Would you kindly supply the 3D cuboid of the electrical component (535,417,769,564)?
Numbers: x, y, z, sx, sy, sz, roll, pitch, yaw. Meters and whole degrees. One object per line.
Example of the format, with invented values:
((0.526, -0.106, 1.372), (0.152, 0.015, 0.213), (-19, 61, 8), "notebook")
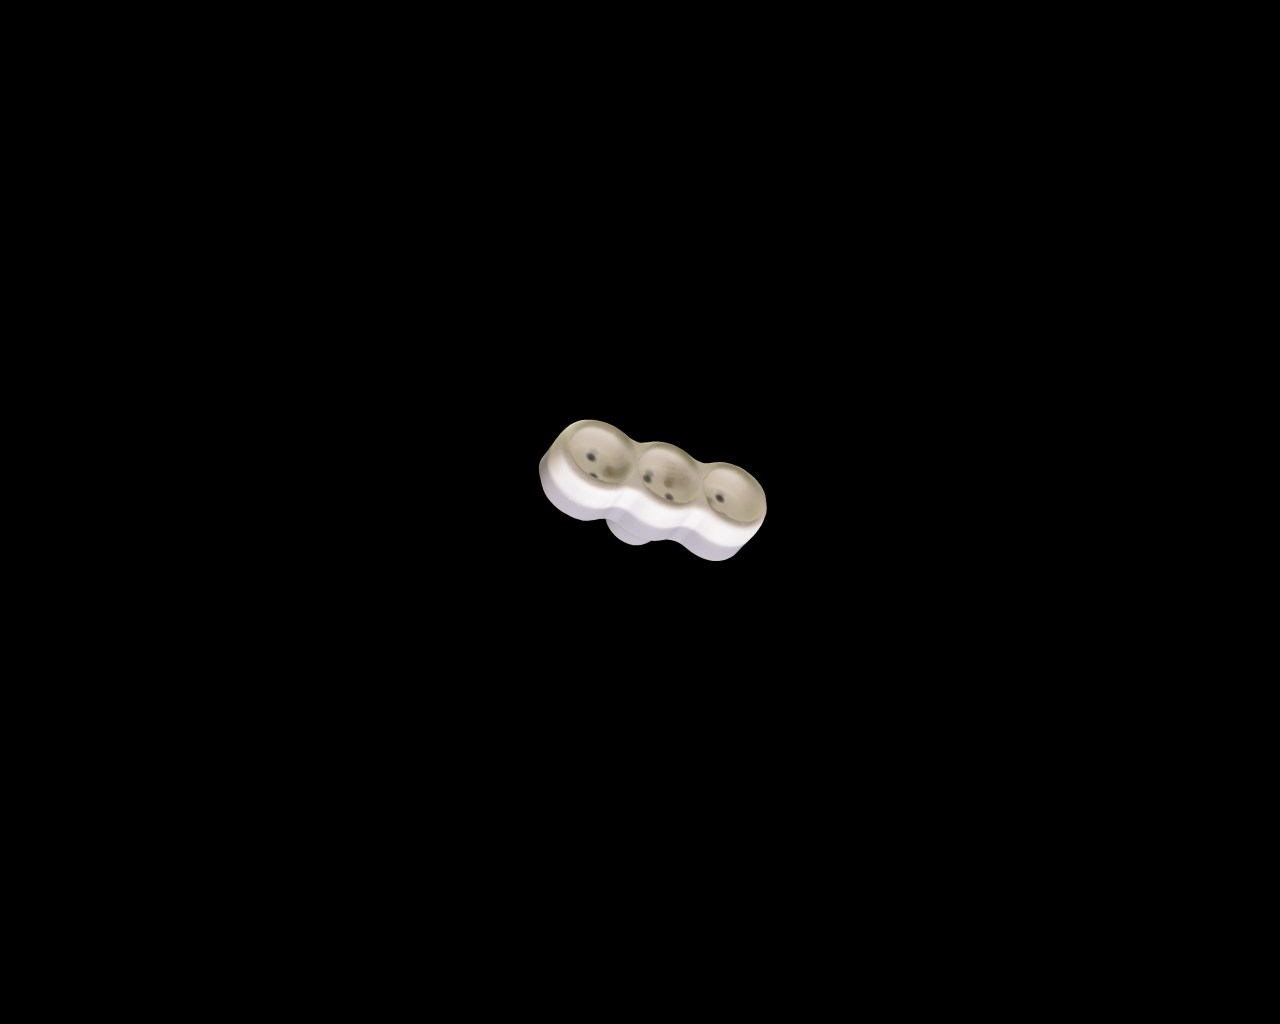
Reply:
((0.001, -0.003, 0.650), (0.138, 0.052, 0.073), (17, -40, -22), "electrical component")
